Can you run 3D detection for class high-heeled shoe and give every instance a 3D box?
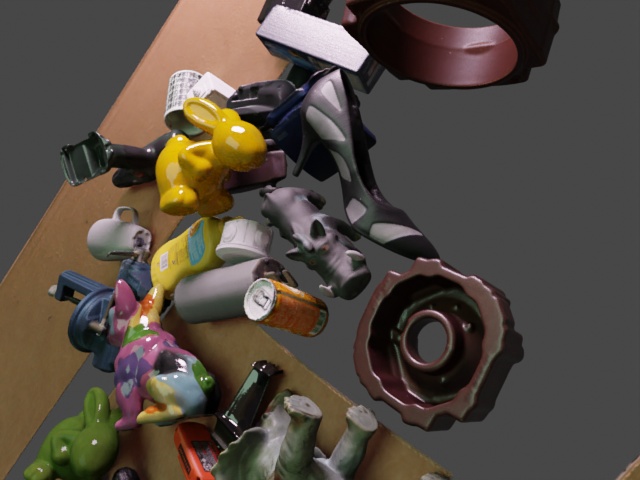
[{"bbox_3d":[0.068,-0.088,0.636,0.249,0.086,0.145,36,109,17],"label":"high-heeled shoe"}]

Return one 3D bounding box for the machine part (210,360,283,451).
[{"bbox_3d":[-0.099,0.223,0.714,0.084,0.039,0.139,33,96,49],"label":"machine part"}]

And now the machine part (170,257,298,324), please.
[{"bbox_3d":[-0.129,0.076,0.775,0.243,0.079,0.079,-14,64,35],"label":"machine part"}]

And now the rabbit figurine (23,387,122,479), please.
[{"bbox_3d":[-0.353,0.323,0.837,0.170,0.121,0.159,-23,36,49],"label":"rabbit figurine"}]

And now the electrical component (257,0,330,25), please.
[{"bbox_3d":[-0.041,-0.392,0.912,0.115,0.058,0.134,17,83,45],"label":"electrical component"}]

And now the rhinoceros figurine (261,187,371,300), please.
[{"bbox_3d":[-0.001,-0.002,0.674,0.073,0.112,0.190,-48,56,10],"label":"rhinoceros figurine"}]

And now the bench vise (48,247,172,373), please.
[{"bbox_3d":[-0.383,0.102,0.937,0.241,0.129,0.223,17,102,26],"label":"bench vise"}]

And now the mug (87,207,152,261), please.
[{"bbox_3d":[-0.370,-0.009,1.021,0.107,0.080,0.109,4,69,30],"label":"mug"}]

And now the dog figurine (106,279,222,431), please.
[{"bbox_3d":[-0.238,0.158,0.784,0.192,0.108,0.219,-23,70,32],"label":"dog figurine"}]

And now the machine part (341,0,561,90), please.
[{"bbox_3d":[0.142,-0.246,0.595,0.202,0.201,0.087,11,82,42],"label":"machine part"}]

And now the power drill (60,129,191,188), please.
[{"bbox_3d":[-0.365,-0.138,0.991,0.232,0.207,0.086,-17,83,26],"label":"power drill"}]

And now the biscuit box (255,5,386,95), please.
[{"bbox_3d":[0.001,-0.284,0.792,0.203,0.059,0.063,31,86,28],"label":"biscuit box"}]

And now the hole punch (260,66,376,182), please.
[{"bbox_3d":[0.002,-0.152,0.740,0.142,0.115,0.092,-31,63,28],"label":"hole punch"}]

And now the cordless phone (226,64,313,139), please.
[{"bbox_3d":[-0.074,-0.243,0.877,0.147,0.088,0.184,6,65,42],"label":"cordless phone"}]

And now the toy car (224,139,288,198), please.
[{"bbox_3d":[-0.124,-0.103,0.862,0.202,0.053,0.089,-7,83,37],"label":"toy car"}]

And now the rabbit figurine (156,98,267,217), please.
[{"bbox_3d":[-0.147,-0.123,0.782,0.173,0.122,0.162,-19,71,35],"label":"rabbit figurine"}]

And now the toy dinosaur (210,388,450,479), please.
[{"bbox_3d":[0.029,0.292,0.530,0.405,0.131,0.192,39,111,39],"label":"toy dinosaur"}]

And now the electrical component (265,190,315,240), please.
[{"bbox_3d":[-0.041,-0.032,0.783,0.094,0.021,0.063,-28,56,28],"label":"electrical component"}]

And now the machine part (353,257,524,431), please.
[{"bbox_3d":[0.120,0.108,0.565,0.179,0.056,0.179,-17,62,36],"label":"machine part"}]
